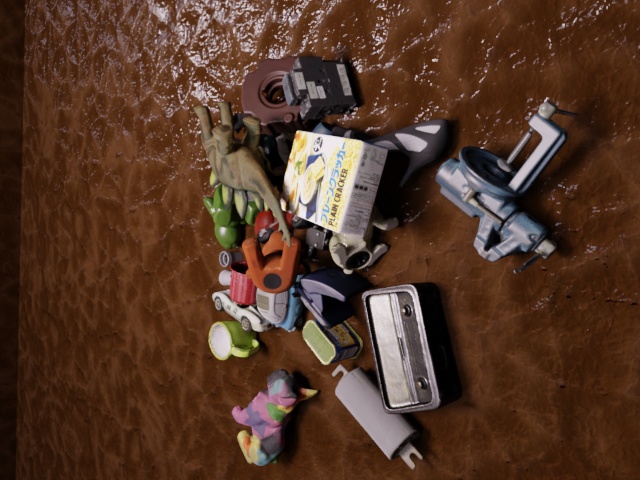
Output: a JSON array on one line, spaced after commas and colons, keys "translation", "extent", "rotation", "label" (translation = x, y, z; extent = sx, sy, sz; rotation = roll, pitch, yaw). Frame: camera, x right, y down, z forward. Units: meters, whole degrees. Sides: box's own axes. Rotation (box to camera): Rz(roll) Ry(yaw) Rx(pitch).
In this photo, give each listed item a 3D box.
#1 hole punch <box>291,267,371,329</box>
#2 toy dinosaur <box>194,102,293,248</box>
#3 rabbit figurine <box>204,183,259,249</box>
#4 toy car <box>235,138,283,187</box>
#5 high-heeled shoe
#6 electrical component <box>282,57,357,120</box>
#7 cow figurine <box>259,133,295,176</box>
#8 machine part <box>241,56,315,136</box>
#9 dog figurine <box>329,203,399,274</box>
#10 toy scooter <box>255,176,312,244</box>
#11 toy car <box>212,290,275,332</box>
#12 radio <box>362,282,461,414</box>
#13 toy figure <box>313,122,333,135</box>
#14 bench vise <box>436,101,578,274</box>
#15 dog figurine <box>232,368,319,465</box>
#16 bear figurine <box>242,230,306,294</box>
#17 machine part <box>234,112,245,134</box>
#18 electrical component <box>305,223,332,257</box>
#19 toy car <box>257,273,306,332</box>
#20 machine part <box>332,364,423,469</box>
[{"translation": [0.026, 0.099, 1.078], "extent": [0.116, 0.142, 0.092], "rotation": [45, 124, 17], "label": "hole punch"}, {"translation": [-0.166, -0.155, 1.114], "extent": [0.472, 0.105, 0.198], "rotation": [-131, 31, -48], "label": "toy dinosaur"}, {"translation": [-0.233, -0.058, 1.337], "extent": [0.159, 0.121, 0.170], "rotation": [54, 141, 33], "label": "rabbit figurine"}, {"translation": [-0.171, -0.180, 1.281], "extent": [0.202, 0.089, 0.053], "rotation": [46, 141, 33], "label": "toy car"}, {"translation": [0.124, -0.202, 1.004], "extent": [0.249, 0.086, 0.145], "rotation": [42, 112, 34], "label": "high-heeled shoe"}, {"translation": [-0.005, -0.306, 1.080], "extent": [0.058, 0.134, 0.115], "rotation": [137, 123, -64], "label": "electrical component"}, {"translation": [-0.106, -0.227, 1.212], "extent": [0.068, 0.098, 0.167], "rotation": [-29, 70, 47], "label": "cow figurine"}, {"translation": [-0.086, -0.312, 1.156], "extent": [0.179, 0.056, 0.179], "rotation": [-4, 75, 13], "label": "machine part"}, {"translation": [0.052, -0.049, 1.079], "extent": [0.172, 0.121, 0.191], "rotation": [-56, 41, 26], "label": "dog figurine"}, {"translation": [-0.088, -0.072, 1.216], "extent": [0.184, 0.075, 0.135], "rotation": [-25, 70, 44], "label": "toy scooter"}, {"translation": [-0.189, 0.169, 1.327], "extent": [0.202, 0.073, 0.056], "rotation": [27, 114, 40], "label": "toy car"}, {"translation": [0.165, 0.193, 0.979], "extent": [0.131, 0.073, 0.229], "rotation": [-19, 79, 43], "label": "radio"}, {"translation": [-0.014, -0.179, 1.154], "extent": [0.154, 0.058, 0.064], "rotation": [-60, 15, 30], "label": "toy figure"}, {"translation": [0.294, -0.088, 0.809], "extent": [0.224, 0.129, 0.240], "rotation": [53, 132, 31], "label": "bench vise"}, {"translation": [-0.094, 0.401, 1.225], "extent": [0.219, 0.108, 0.191], "rotation": [-33, 68, 38], "label": "dog figurine"}, {"translation": [-0.087, 0.024, 1.120], "extent": [0.120, 0.196, 0.131], "rotation": [-1, 116, 4], "label": "bear figurine"}, {"translation": [-0.170, -0.296, 1.297], "extent": [0.139, 0.039, 0.084], "rotation": [-5, 52, 52], "label": "machine part"}, {"translation": [-0.002, -0.004, 1.172], "extent": [0.063, 0.021, 0.094], "rotation": [25, 109, 40], "label": "electrical component"}, {"translation": [-0.095, 0.128, 1.214], "extent": [0.109, 0.103, 0.161], "rotation": [16, 101, 44], "label": "toy car"}, {"translation": [0.109, 0.332, 1.040], "extent": [0.243, 0.079, 0.079], "rotation": [45, 121, 35], "label": "machine part"}]
